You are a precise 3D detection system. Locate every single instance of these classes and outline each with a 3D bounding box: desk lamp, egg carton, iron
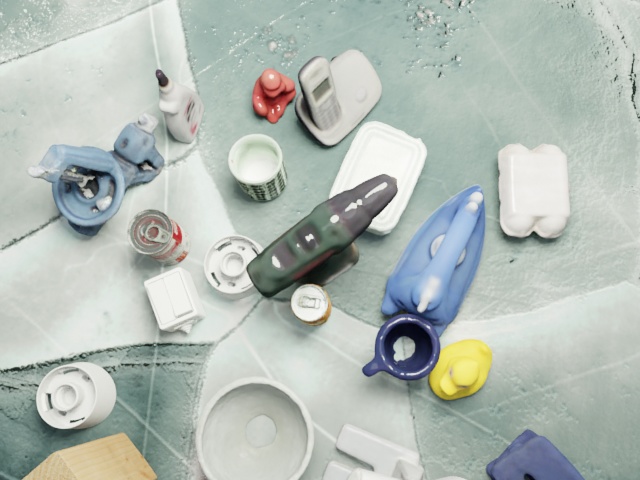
[{"bbox_3d":[0.104,0.335,0.736,0.203,0.213,0.118,21,80,7],"label":"desk lamp"},{"bbox_3d":[0.329,-0.076,0.886,0.107,0.069,0.150,0,78,3],"label":"egg carton"},{"bbox_3d":[0.189,0.010,0.837,0.118,0.141,0.258,27,81,8],"label":"iron"}]

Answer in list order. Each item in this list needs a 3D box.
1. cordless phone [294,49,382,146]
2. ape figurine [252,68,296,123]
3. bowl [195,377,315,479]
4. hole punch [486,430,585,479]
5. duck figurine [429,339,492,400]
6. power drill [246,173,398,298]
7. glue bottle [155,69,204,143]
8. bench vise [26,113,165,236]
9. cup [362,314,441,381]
[{"bbox_3d":[0.026,-0.240,0.875,0.094,0.185,0.148,40,83,10],"label":"cordless phone"},{"bbox_3d":[-0.078,-0.245,0.928,0.078,0.092,0.076,-18,78,-1],"label":"ape figurine"},{"bbox_3d":[-0.089,0.281,0.827,0.167,0.075,0.167,0,78,3],"label":"bowl"},{"bbox_3d":[0.300,0.334,0.790,0.101,0.091,0.108,-40,79,-6],"label":"hole punch"},{"bbox_3d":[0.208,0.187,0.827,0.104,0.086,0.077,-40,79,-6],"label":"duck figurine"},{"bbox_3d":[0.007,0.003,0.813,0.230,0.208,0.075,-35,78,-5],"label":"power drill"},{"bbox_3d":[-0.223,-0.216,0.888,0.037,0.173,0.078,11,79,5],"label":"glue bottle"},{"bbox_3d":[-0.336,-0.118,0.848,0.121,0.220,0.207,19,80,7],"label":"bench vise"},{"bbox_3d":[0.113,0.164,0.832,0.118,0.095,0.091,-31,78,-4],"label":"cup"}]
